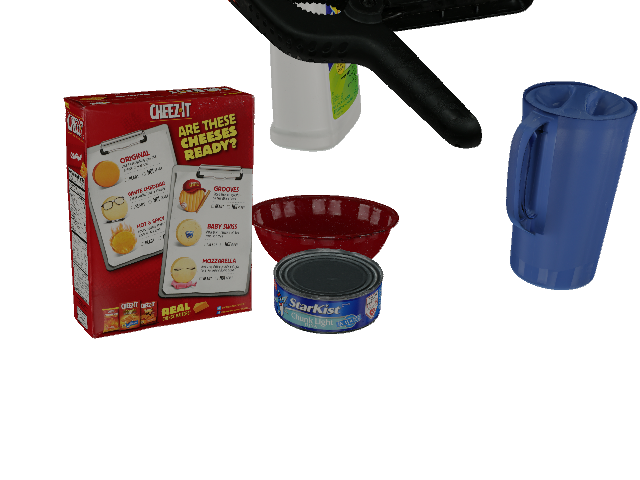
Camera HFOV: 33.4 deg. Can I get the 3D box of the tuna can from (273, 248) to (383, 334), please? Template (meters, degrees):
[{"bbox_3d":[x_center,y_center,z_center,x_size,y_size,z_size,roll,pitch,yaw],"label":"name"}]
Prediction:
[{"bbox_3d":[0.006,0.039,0.836,0.086,0.034,0.086,1,25,-1],"label":"tuna can"}]

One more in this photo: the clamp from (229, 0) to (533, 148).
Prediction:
[{"bbox_3d":[0.033,-0.140,0.719,0.210,0.164,0.036,13,-40,5],"label":"clamp"}]

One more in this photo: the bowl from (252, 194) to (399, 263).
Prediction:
[{"bbox_3d":[0.002,-0.003,1.127,0.162,0.055,0.162,1,17,0],"label":"bowl"}]

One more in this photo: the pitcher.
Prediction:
[{"bbox_3d":[0.293,-0.063,1.307,0.149,0.243,0.145,4,27,2],"label":"pitcher"}]

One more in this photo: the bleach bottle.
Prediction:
[{"bbox_3d":[-0.011,-0.210,0.920,0.068,0.251,0.102,8,34,21],"label":"bleach bottle"}]

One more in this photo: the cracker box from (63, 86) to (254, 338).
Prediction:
[{"bbox_3d":[-0.148,-0.030,0.992,0.163,0.214,0.072,-8,19,-29],"label":"cracker box"}]
